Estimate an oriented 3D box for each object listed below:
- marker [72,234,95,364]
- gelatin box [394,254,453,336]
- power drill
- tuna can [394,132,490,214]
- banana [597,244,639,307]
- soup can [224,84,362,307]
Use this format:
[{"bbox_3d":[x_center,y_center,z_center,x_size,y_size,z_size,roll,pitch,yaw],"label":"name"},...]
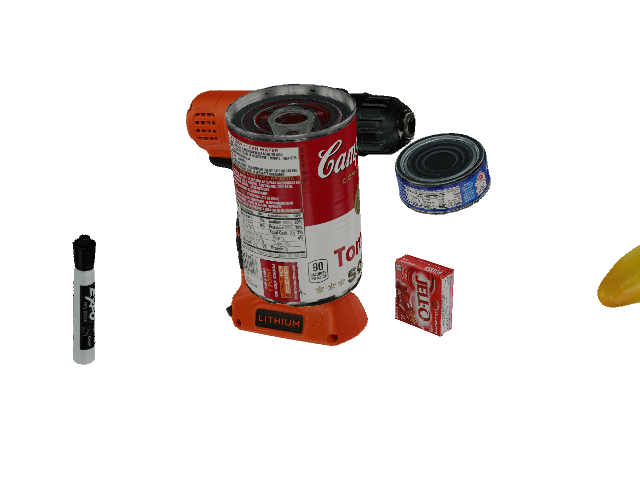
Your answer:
[{"bbox_3d":[-0.201,0.050,0.906,0.020,0.121,0.020,5,27,-3],"label":"marker"},{"bbox_3d":[0.131,0.069,1.363,0.073,0.089,0.030,20,34,37],"label":"gelatin box"},{"bbox_3d":[-0.010,-0.021,0.784,0.185,0.188,0.057,7,19,34],"label":"power drill"},{"bbox_3d":[0.112,-0.063,0.986,0.086,0.034,0.086,-10,37,8],"label":"tuna can"},{"bbox_3d":[0.280,0.013,0.721,0.198,0.037,0.069,-2,34,0],"label":"banana"},{"bbox_3d":[-0.013,-0.024,0.571,0.068,0.102,0.068,-3,30,2],"label":"soup can"}]
